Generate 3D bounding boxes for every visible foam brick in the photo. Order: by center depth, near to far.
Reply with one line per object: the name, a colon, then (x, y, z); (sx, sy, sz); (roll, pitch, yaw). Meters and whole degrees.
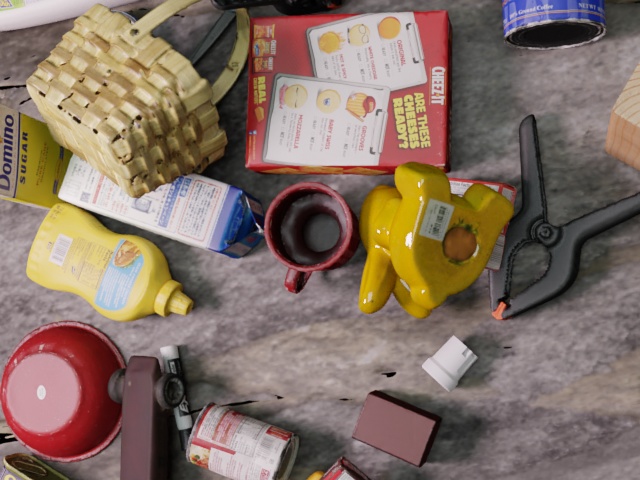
foam brick: (0.079, 0.194, 1.102); (0.078, 0.053, 0.051); (22, 90, 15)

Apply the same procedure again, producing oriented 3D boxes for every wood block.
wood block: (0.327, -0.117, 0.991); (0.090, 0.206, 0.091); (30, 93, 14)

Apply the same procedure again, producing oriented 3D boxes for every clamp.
clamp: (0.243, -0.006, 1.086); (0.165, 0.036, 0.210); (24, 92, 23)
clamp: (-0.036, -0.262, 1.115); (0.120, 0.171, 0.039); (-18, 80, 21)

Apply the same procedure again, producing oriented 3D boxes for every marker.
marker: (-0.155, 0.176, 1.177); (0.020, 0.020, 0.121); (-15, 82, 12)

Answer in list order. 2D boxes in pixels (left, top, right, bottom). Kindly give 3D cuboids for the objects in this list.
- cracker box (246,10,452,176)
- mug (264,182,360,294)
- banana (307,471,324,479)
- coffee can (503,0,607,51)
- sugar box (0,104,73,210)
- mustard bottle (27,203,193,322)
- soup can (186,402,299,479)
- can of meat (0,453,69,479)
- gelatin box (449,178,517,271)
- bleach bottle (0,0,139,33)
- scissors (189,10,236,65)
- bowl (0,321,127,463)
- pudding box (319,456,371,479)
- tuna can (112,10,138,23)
cracker box: (0.032, -0.153, 1.136); (0.214, 0.072, 0.164); (1, 87, 12)
mug: (-0.007, 0.001, 1.125); (0.093, 0.081, 0.117); (18, 89, 14)
banana: (-0.062, 0.319, 1.121); (0.198, 0.069, 0.037); (-33, 37, -2)
coffee can: (0.234, -0.274, 1.081); (0.103, 0.102, 0.140); (-3, 84, 13)
sugar box: (-0.327, -0.088, 1.161); (0.048, 0.176, 0.093); (9, 87, 13)
mustard bottle: (-0.227, 0.037, 1.187); (0.192, 0.058, 0.096); (24, 91, 15)
soup can: (-0.081, 0.220, 1.130); (0.102, 0.068, 0.068); (18, 89, 14)
can of meat: (-0.321, 0.300, 1.188); (0.102, 0.057, 0.084); (28, 94, 15)
gelatin box: (0.158, -0.017, 1.099); (0.073, 0.030, 0.089); (10, 86, 45)
bleach bottle: (-0.329, -0.302, 1.241); (0.251, 0.068, 0.102); (-9, 82, 15)
scissors: (-0.099, -0.285, 1.207); (0.202, 0.016, 0.096); (-36, 76, 8)
bowl: (-0.297, 0.170, 1.194); (0.162, 0.055, 0.162); (-1, 84, 14)
pudding box: (0.033, 0.291, 1.091); (0.113, 0.039, 0.090); (42, 97, -11)
tuna can: (-0.233, -0.219, 1.224); (0.086, 0.033, 0.086); (-1, 85, 14)
